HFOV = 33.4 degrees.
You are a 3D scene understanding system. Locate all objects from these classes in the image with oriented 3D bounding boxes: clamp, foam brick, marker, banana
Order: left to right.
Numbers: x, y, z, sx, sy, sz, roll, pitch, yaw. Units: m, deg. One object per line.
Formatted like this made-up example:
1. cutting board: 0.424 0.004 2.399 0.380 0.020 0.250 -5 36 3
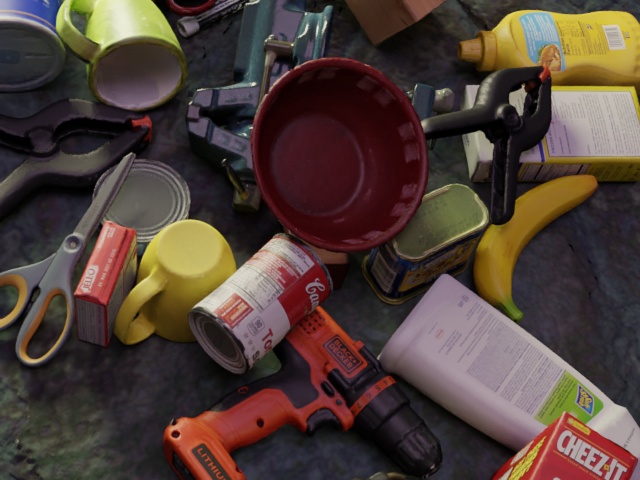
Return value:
1. clamp: -0.253 -0.071 0.961 0.209 0.036 0.164 -8 63 -14
2. marker: -0.092 -0.241 1.091 0.121 0.020 0.020 -33 71 -23
3. foam brick: -0.006 0.001 0.953 0.051 0.053 0.078 -1 61 -10
4. clamp: 0.171 -0.096 0.988 0.171 0.039 0.120 -39 101 -29
5. banana: 0.192 -0.002 0.993 0.070 0.037 0.197 28 57 13

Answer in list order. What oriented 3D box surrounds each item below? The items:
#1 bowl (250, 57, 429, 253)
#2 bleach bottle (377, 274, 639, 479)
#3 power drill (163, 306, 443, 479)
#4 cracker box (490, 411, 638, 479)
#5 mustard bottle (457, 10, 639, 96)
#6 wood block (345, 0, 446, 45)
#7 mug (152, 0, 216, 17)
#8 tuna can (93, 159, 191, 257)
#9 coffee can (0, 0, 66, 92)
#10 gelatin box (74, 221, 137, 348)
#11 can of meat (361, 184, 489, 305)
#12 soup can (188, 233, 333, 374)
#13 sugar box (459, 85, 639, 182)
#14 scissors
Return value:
1. bowl: 0.008 -0.067 0.891 0.161 0.055 0.162 3 83 -24
2. bleach bottle: 0.176 0.140 0.901 0.251 0.068 0.102 37 63 9
3. power drill: -0.017 0.159 0.863 0.187 0.057 0.184 -34 68 -27
4. cracker box: 0.135 0.250 0.774 0.072 0.164 0.213 32 62 6
5. mustard bottle: 0.235 -0.192 1.094 0.191 0.058 0.096 0 60 -10
6. wood block: 0.048 -0.314 1.063 0.090 0.091 0.206 -40 102 -26
7. mug: -0.142 -0.276 1.065 0.081 0.093 0.117 -18 73 -24
8. tuna can: -0.159 -0.028 0.954 0.086 0.034 0.086 4 61 -7
9. coffee can: -0.294 -0.225 1.002 0.102 0.103 0.140 -4 62 -11
10. gelatin box: -0.177 0.037 0.883 0.030 0.089 0.073 17 60 0
11. can of meat: 0.094 0.002 0.950 0.102 0.084 0.057 -25 68 -21
12. soup can: -0.048 0.051 0.858 0.068 0.069 0.102 41 61 13
13. sugar box: 0.230 -0.105 1.054 0.176 0.048 0.093 -1 61 -5
14. scissors: -0.230 0.008 0.910 0.096 0.016 0.201 12 73 6
